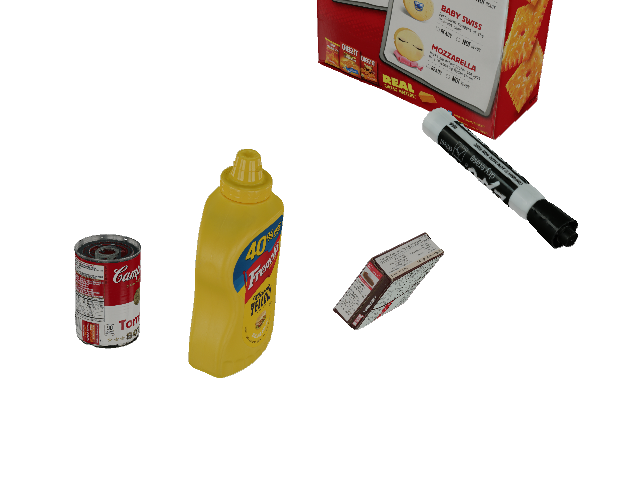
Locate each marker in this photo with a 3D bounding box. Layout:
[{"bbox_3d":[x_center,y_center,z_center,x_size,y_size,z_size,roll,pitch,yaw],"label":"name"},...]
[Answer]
[{"bbox_3d":[0.101,-0.036,0.605,0.020,0.020,0.121,0,37,-43],"label":"marker"}]

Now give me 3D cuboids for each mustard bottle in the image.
[{"bbox_3d":[-0.066,0.013,0.872,0.058,0.192,0.096,21,35,21],"label":"mustard bottle"}]

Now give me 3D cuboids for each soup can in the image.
[{"bbox_3d":[-0.222,0.053,1.116,0.068,0.102,0.068,4,22,-2],"label":"soup can"}]

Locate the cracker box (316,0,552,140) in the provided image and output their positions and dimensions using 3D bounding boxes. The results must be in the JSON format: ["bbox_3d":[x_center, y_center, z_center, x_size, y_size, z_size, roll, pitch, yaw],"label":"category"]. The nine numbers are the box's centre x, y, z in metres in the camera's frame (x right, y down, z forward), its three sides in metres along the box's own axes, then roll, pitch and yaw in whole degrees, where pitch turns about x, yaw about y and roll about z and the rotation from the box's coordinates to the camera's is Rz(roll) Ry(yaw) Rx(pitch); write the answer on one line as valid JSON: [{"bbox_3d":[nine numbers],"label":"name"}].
[{"bbox_3d":[0.079,-0.197,0.740,0.164,0.214,0.072,28,51,28],"label":"cracker box"}]

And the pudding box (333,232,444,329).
[{"bbox_3d":[0.077,0.045,1.190,0.113,0.039,0.090,-26,-24,-50],"label":"pudding box"}]
